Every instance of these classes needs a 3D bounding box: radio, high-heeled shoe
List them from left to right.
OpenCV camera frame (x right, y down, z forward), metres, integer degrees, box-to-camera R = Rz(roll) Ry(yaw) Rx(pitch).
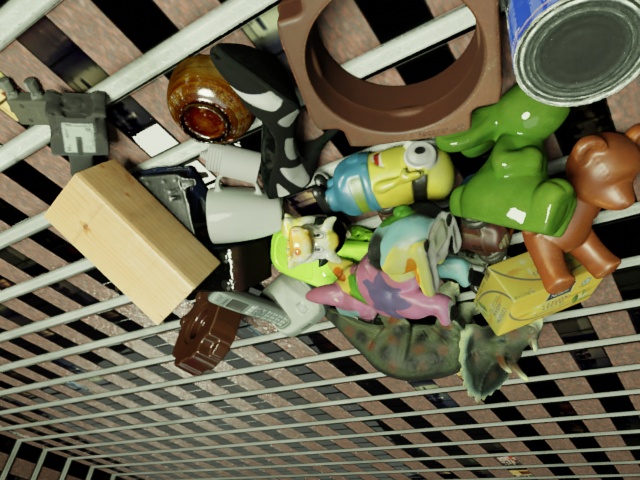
[{"bbox_3d":[-0.203,0.038,0.858,0.230,0.131,0.073,-3,97,14],"label":"radio"},{"bbox_3d":[-0.075,-0.126,0.631,0.145,0.086,0.248,-38,147,21],"label":"high-heeled shoe"}]

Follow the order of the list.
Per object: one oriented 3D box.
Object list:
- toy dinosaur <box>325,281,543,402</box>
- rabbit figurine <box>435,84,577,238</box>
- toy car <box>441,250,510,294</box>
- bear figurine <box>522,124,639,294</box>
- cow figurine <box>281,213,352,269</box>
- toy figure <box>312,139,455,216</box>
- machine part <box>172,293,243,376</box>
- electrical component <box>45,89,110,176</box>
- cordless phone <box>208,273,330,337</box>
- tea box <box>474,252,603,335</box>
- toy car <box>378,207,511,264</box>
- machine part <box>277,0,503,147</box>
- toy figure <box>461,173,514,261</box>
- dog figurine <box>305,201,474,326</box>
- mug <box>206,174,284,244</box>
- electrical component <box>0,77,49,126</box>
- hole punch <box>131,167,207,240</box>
[{"bbox_3d":[0.164,0.176,0.920,0.405,0.192,0.131,-6,139,17],"label":"toy dinosaur"},{"bbox_3d":[0.221,-0.099,0.605,0.159,0.170,0.121,17,-173,37],"label":"rabbit figurine"},{"bbox_3d":[0.212,0.039,0.844,0.202,0.056,0.073,13,149,-4],"label":"toy car"},{"bbox_3d":[0.338,-0.038,0.662,0.120,0.132,0.195,-13,153,-21],"label":"bear figurine"},{"bbox_3d":[-0.001,0.000,0.715,0.098,0.068,0.167,-4,-172,-4],"label":"cow figurine"},{"bbox_3d":[0.083,-0.077,0.697,0.180,0.082,0.089,-16,148,23],"label":"toy figure"},{"bbox_3d":[-0.210,0.163,1.002,0.056,0.179,0.179,32,137,-26],"label":"machine part"},{"bbox_3d":[-0.315,-0.137,0.707,0.075,0.048,0.119,-5,148,-17],"label":"electrical component"},{"bbox_3d":[-0.088,0.094,0.929,0.184,0.089,0.146,20,143,-26],"label":"cordless phone"},{"bbox_3d":[0.321,0.063,0.780,0.170,0.068,0.098,-18,144,-12],"label":"tea box"},{"bbox_3d":[0.158,-0.016,0.733,0.202,0.053,0.089,13,154,40],"label":"toy car"},{"bbox_3d":[0.074,-0.198,0.534,0.202,0.087,0.200,-6,141,17],"label":"machine part"},{"bbox_3d":[0.236,-0.027,0.744,0.058,0.064,0.154,-24,134,13],"label":"toy figure"},{"bbox_3d":[0.074,0.038,0.707,0.219,0.108,0.191,-1,133,36],"label":"dog figurine"},{"bbox_3d":[-0.107,-0.050,0.783,0.107,0.081,0.109,-2,112,-2],"label":"mug"},{"bbox_3d":[-0.378,-0.173,0.711,0.063,0.021,0.093,3,144,9],"label":"electrical component"},{"bbox_3d":[-0.224,-0.054,0.799,0.142,0.092,0.115,-1,113,18],"label":"hole punch"}]
